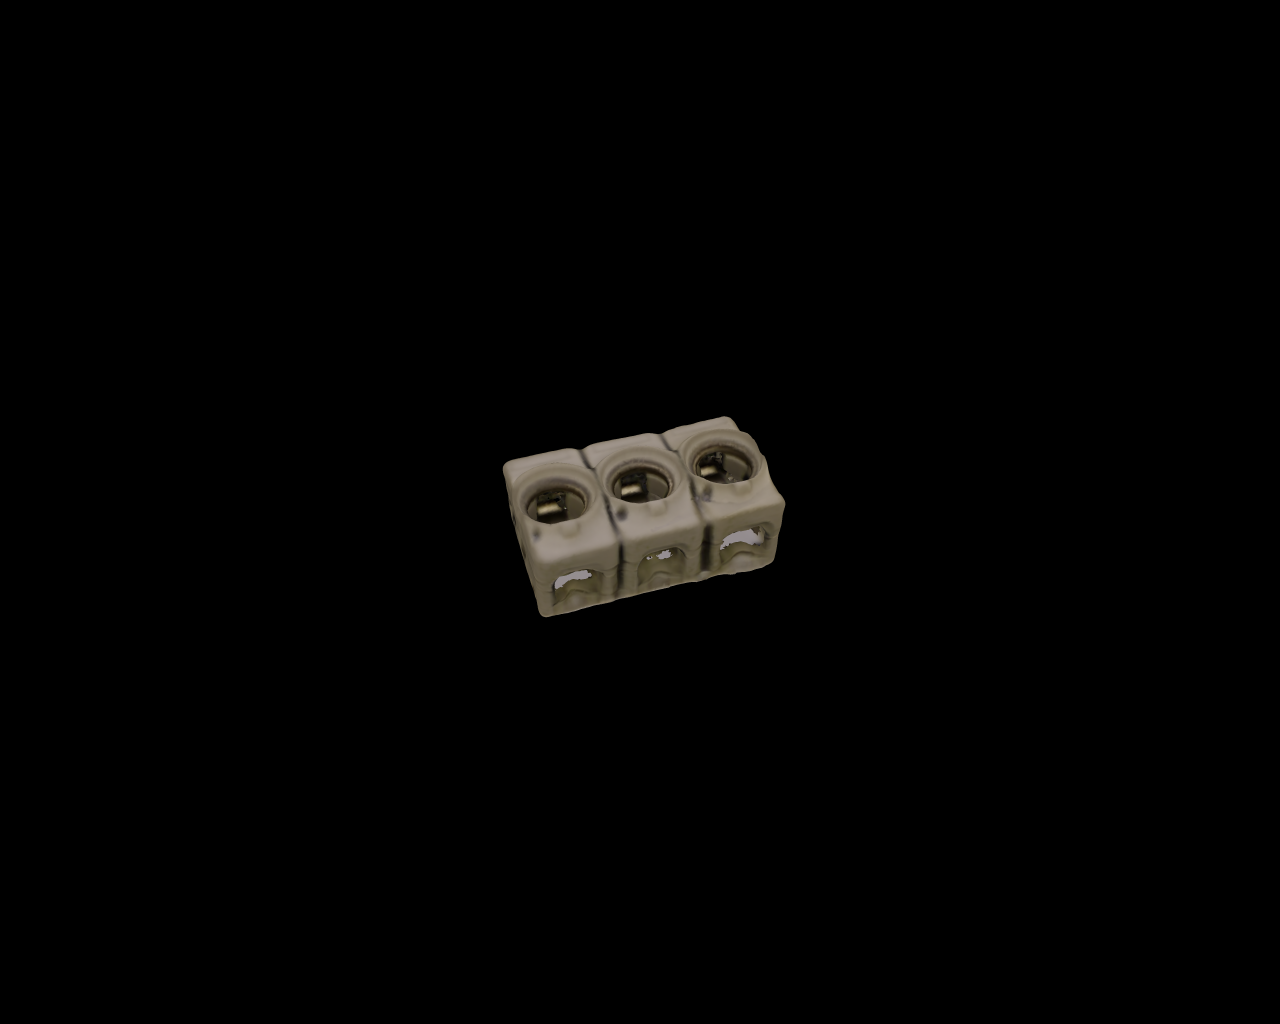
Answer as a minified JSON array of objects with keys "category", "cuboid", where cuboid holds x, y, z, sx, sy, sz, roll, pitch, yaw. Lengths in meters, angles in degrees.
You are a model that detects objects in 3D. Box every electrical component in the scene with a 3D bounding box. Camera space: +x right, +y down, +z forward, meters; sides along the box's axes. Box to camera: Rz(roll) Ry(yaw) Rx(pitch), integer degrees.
[{"category":"electrical component","cuboid":[0.001,-0.003,0.650,0.150,0.061,0.090,-13,47,-12]}]
